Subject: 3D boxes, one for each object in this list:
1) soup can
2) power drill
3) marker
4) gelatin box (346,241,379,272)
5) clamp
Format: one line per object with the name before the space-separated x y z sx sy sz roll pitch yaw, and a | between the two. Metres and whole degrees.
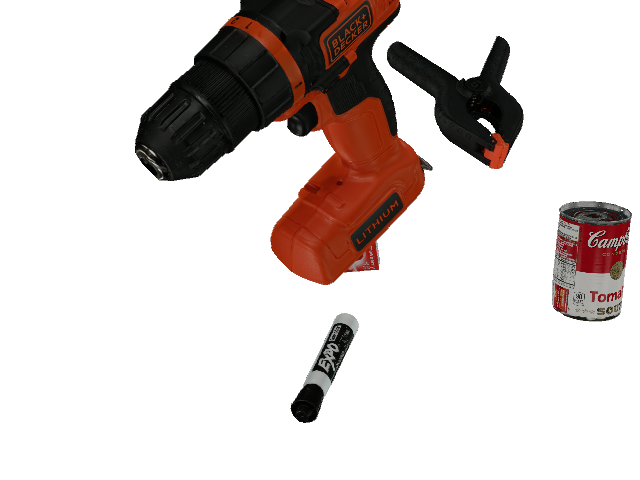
soup can | 0.263 0.020 1.039 0.068 0.102 0.068 1 18 0
power drill | -0.008 -0.057 0.581 0.057 0.184 0.187 35 -21 29
marker | 0.004 0.089 0.749 0.020 0.020 0.121 0 26 17
gelatin box | 0.026 -0.007 1.209 0.073 0.089 0.030 -5 29 8
clamp | 0.126 -0.132 0.972 0.120 0.039 0.171 -3 44 -1
